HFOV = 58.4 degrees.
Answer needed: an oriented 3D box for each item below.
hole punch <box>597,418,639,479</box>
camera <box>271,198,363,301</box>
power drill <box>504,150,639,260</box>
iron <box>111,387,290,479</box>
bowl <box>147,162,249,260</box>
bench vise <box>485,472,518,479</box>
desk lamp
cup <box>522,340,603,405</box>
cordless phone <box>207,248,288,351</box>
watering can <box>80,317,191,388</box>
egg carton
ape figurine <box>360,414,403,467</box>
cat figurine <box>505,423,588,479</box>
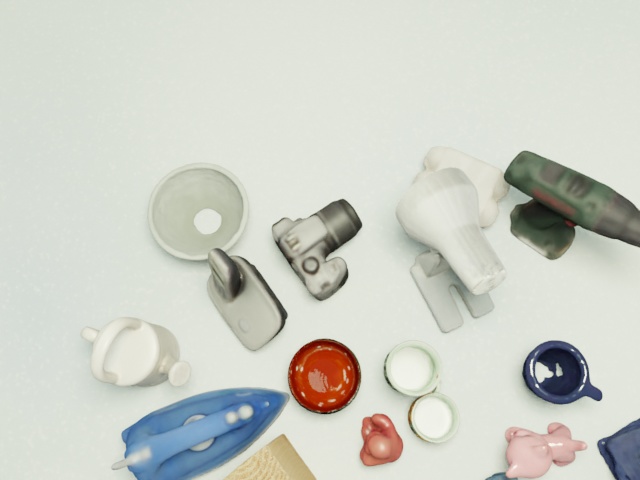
[{"bbox_3d":[0.480,0.326,0.833,0.101,0.091,0.108,-26,76,-5],"label":"hole punch"},{"bbox_3d":[0.008,0.003,0.924,0.137,0.101,0.143,-35,77,-7],"label":"camera"},{"bbox_3d":[0.376,-0.039,0.869,0.229,0.208,0.076,35,79,10],"label":"power drill"},{"bbox_3d":[-0.170,0.279,0.838,0.258,0.141,0.118,-23,76,-4],"label":"iron"},{"bbox_3d":[-0.195,-0.040,0.954,0.167,0.075,0.167,0,76,2],"label":"bowl"},{"bbox_3d":[0.281,0.425,0.747,0.121,0.220,0.207,-20,76,-3],"label":"bench vise"},{"bbox_3d":[0.200,0.018,0.857,0.118,0.213,0.203,-26,76,-5],"label":"desk lamp"},{"bbox_3d":[0.357,0.207,0.865,0.117,0.095,0.092,29,78,9],"label":"cup"},{"bbox_3d":[-0.119,0.086,0.863,0.094,0.185,0.147,-39,78,-8],"label":"cordless phone"},{"bbox_3d":[-0.273,0.165,0.843,0.173,0.194,0.101,-1,75,2],"label":"watering can"},{"bbox_3d":[0.235,-0.089,0.957,0.150,0.069,0.107,24,78,8],"label":"egg carton"},{"bbox_3d":[0.088,0.302,0.850,0.076,0.092,0.078,37,80,10],"label":"ape figurine"},{"bbox_3d":[0.320,0.306,0.829,0.128,0.118,0.067,-8,75,0],"label":"cat figurine"}]
